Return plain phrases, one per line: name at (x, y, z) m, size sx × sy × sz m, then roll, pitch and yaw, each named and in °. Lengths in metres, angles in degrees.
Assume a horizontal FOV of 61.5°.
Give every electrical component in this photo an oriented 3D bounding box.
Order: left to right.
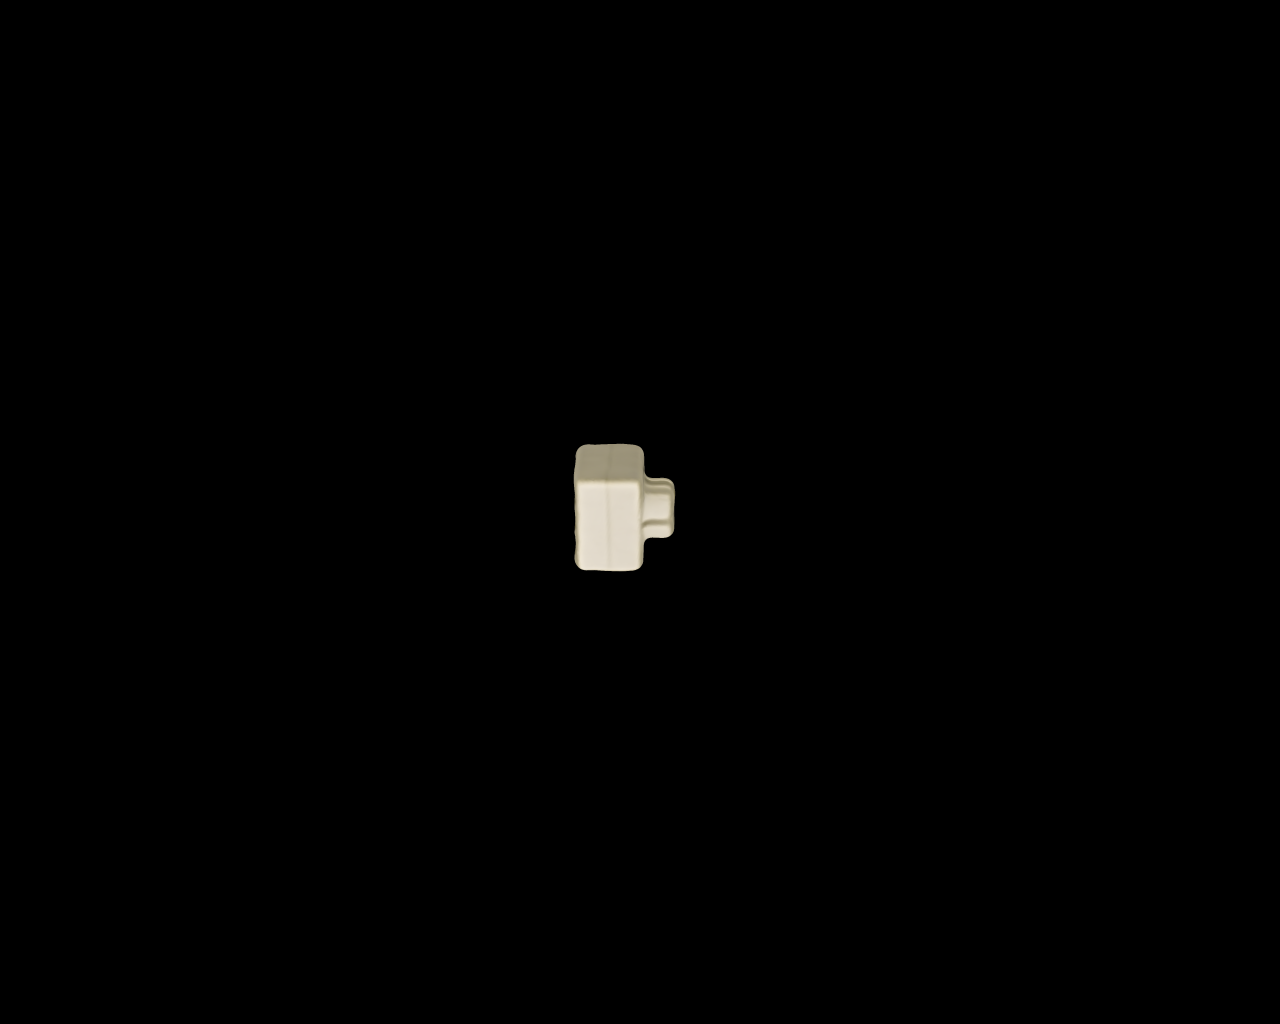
electrical component at (0.001, -0.003, 0.650) m, size 0.077 × 0.065 × 0.047 m, roll 0°, pitch 32°, yaw 0°
